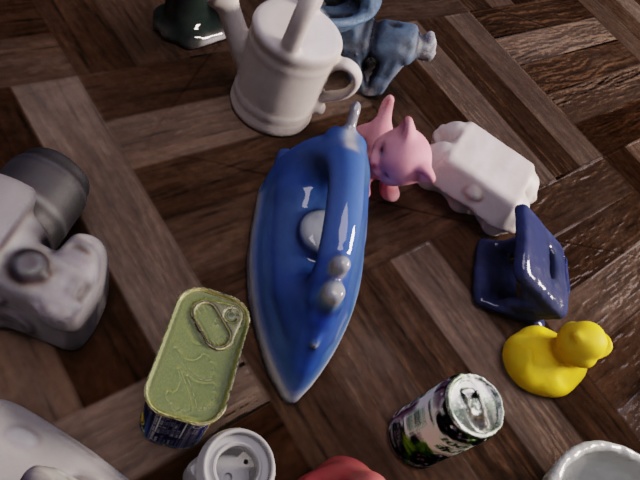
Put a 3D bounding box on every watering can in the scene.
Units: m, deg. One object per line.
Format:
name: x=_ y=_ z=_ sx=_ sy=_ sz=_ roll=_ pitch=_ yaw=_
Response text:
watering can: x=-0.035 y=-0.213 z=0.610 sx=0.173 sy=0.194 sz=0.101 roll=8 pitch=55 yaw=-19

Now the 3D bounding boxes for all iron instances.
iron: x=0.005 y=0.002 z=0.516 sx=0.119 sy=0.141 sz=0.258 roll=14 pitch=54 yaw=-14

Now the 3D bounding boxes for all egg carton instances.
egg carton: x=0.190 y=-0.075 z=0.694 sx=0.150 sy=0.069 sz=0.107 roll=35 pitch=51 yaw=2

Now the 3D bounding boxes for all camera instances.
camera: x=-0.225 y=-0.007 z=0.448 sx=0.143 sy=0.100 sz=0.137 roll=24 pitch=52 yaw=-7

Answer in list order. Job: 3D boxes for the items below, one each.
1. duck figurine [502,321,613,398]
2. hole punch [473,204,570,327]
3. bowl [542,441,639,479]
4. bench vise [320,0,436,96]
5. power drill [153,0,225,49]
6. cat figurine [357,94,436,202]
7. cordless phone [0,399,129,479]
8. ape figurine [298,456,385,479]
duck figurine: x=0.247 y=0.112 z=0.582 sx=0.105 sy=0.086 sz=0.077 roll=3 pitch=57 yaw=-21
hole punch: x=0.234 y=0.029 z=0.629 sx=0.101 sy=0.091 sz=0.109 roll=22 pitch=52 yaw=-8
bowl: x=0.239 y=0.263 z=0.484 sx=0.168 sy=0.074 sz=0.167 roll=11 pitch=54 yaw=-16
bench vise: x=0.054 y=-0.297 z=0.688 sx=0.208 sy=0.219 sz=0.121 roll=7 pitch=56 yaw=-19
power drill: x=-0.117 y=-0.329 z=0.643 sx=0.075 sy=0.208 sz=0.230 roll=46 pitch=53 yaw=11
cat figurine: x=0.080 y=-0.102 z=0.634 sx=0.067 sy=0.117 sz=0.127 roll=4 pitch=57 yaw=-21
cordless phone: x=-0.167 y=0.136 z=0.323 sx=0.147 sy=0.185 sz=0.094 roll=32 pitch=51 yaw=0
ape figurine: x=0.021 y=0.195 z=0.425 sx=0.078 sy=0.092 sz=0.076 roll=37 pitch=51 yaw=4
